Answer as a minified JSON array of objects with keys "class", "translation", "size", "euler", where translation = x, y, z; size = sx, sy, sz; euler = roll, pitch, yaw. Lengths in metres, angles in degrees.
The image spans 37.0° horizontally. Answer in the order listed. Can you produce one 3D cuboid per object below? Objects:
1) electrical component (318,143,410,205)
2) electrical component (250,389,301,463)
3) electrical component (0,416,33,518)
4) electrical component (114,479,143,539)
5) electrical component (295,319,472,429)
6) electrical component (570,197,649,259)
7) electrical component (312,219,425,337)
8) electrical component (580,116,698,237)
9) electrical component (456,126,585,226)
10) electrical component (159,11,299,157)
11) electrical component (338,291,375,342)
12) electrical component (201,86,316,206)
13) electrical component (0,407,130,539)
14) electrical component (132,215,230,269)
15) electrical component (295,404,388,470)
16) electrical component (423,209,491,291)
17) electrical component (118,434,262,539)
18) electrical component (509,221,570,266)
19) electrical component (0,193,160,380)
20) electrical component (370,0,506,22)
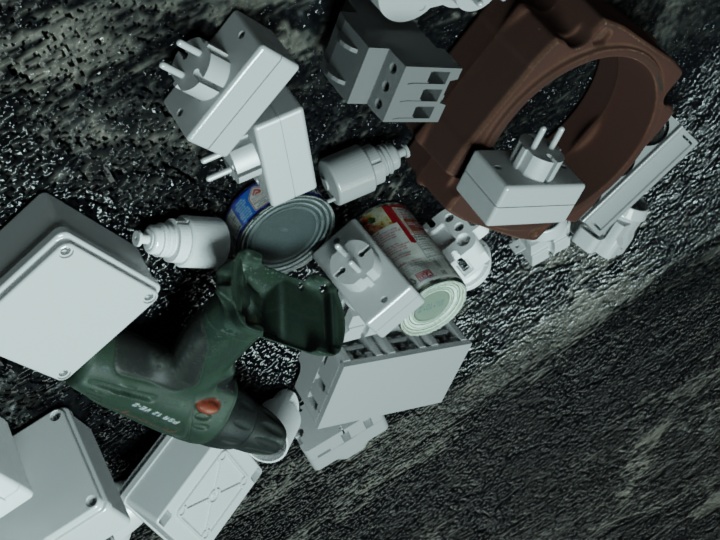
[{"class":"electrical component","translation":[0.003,-0.081,0.860],"size":[0.078,0.040,0.040],"euler":[-24,143,-15]},{"class":"electrical component","translation":[-0.080,0.147,1.037],"size":[0.043,0.043,0.081],"euler":[-51,-176,22]},{"class":"electrical component","translation":[-0.303,0.161,0.847],"size":[0.062,0.096,0.061],"euler":[-34,145,-1]},{"class":"electrical component","translation":[-0.245,0.247,1.038],"size":[0.077,0.043,0.079],"euler":[-28,144,-10]},{"class":"electrical component","translation":[0.020,0.091,1.054],"size":[0.150,0.061,0.089],"euler":[-7,136,-33]},{"class":"electrical component","translation":[0.251,-0.052,1.075],"size":[0.078,0.058,0.057],"euler":[-17,142,-51]},{"class":"electrical component","translation":[0.000,0.000,0.853],"size":[0.047,0.083,0.076],"euler":[-41,151,3]},{"class":"electrical component","translation":[0.243,-0.101,1.006],"size":[0.121,0.078,0.063],"euler":[-45,165,14]},{"class":"electrical component","translation":[0.130,-0.077,0.813],"size":[0.083,0.047,0.075],"euler":[-4,135,-35]},{"class":"electrical component","translation":[-0.099,-0.130,0.716],"size":[0.083,0.047,0.076],"euler":[-48,143,17]},{"class":"electrical component","translation":[0.002,0.031,0.985],"size":[0.066,0.048,0.055],"euler":[-13,147,-28]},{"class":"electrical component","translation":[-0.079,-0.087,0.782],"size":[0.076,0.047,0.083],"euler":[-25,143,-13]},{"class":"electrical component","translation":[-0.265,0.190,0.901],"size":[0.109,0.108,0.056],"euler":[-32,147,-3]},{"class":"electrical component","translation":[-0.135,-0.022,0.818],"size":[0.078,0.040,0.040],"euler":[3,130,-40]},{"class":"electrical component","translation":[-0.022,0.158,1.107],"size":[0.089,0.050,0.055],"euler":[-30,144,-6]},{"class":"electrical component","translation":[0.087,-0.015,0.989],"size":[0.078,0.058,0.057],"euler":[-38,142,5]},{"class":"electrical component","translation":[-0.157,0.199,1.009],"size":[0.108,0.056,0.108],"euler":[-53,149,-20]},{"class":"electrical component","translation":[0.176,-0.040,1.041],"size":[0.066,0.048,0.055],"euler":[-29,151,-8]},{"class":"electrical component","translation":[-0.222,0.015,0.777],"size":[0.109,0.056,0.109],"euler":[-41,144,8]},{"class":"electrical component","translation":[0.073,-0.204,0.744],"size":[0.138,0.073,0.052],"euler":[-19,141,-21]}]
